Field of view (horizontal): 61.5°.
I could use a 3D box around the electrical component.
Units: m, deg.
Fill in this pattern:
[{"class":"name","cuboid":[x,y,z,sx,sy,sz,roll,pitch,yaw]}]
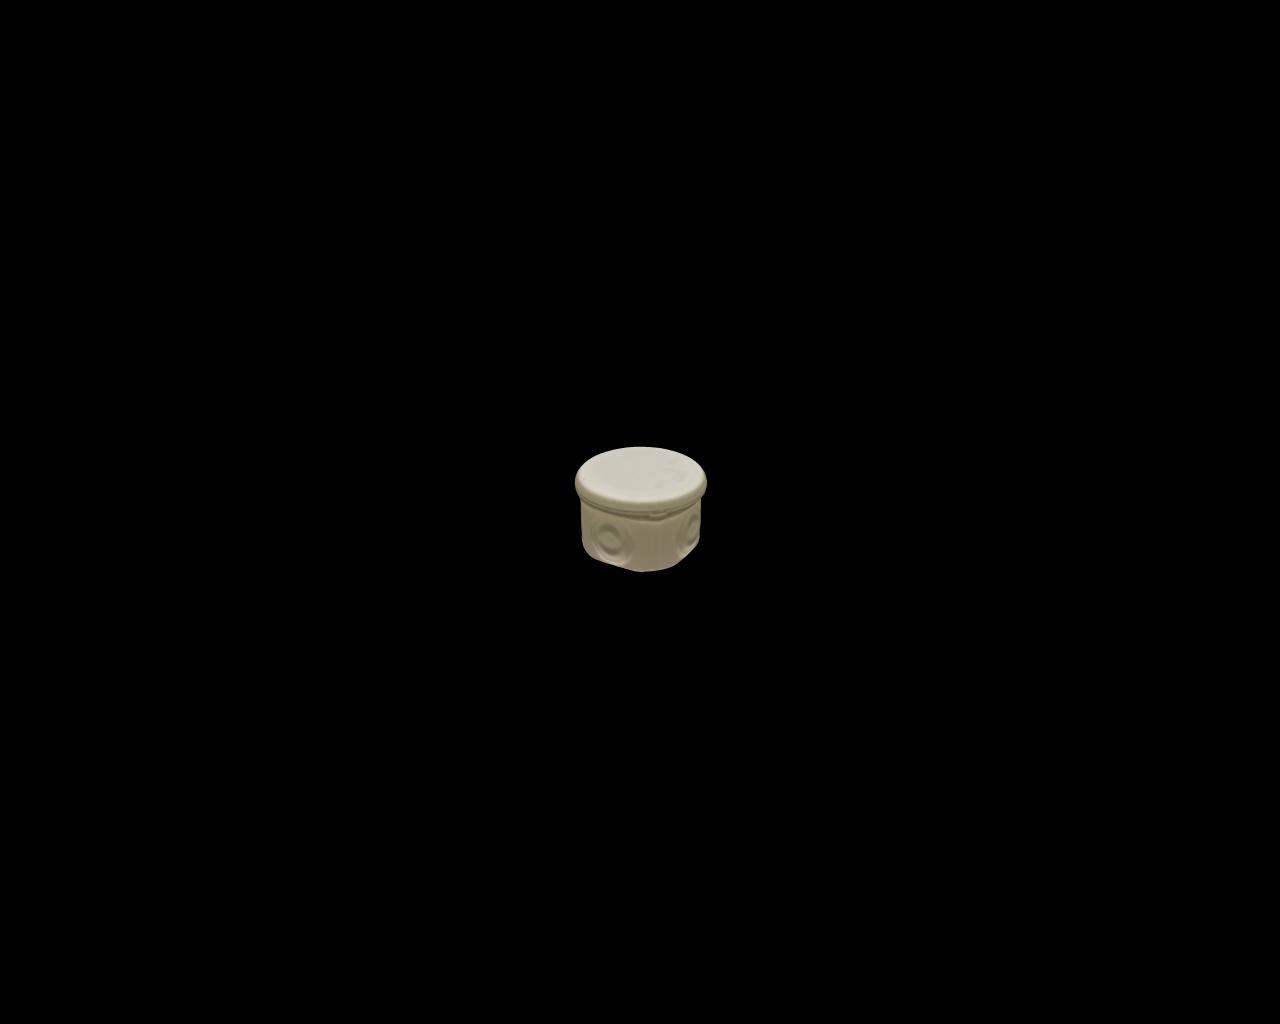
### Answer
[{"class":"electrical component","cuboid":[0.001,-0.003,0.650,0.080,0.050,0.080,0,28,0]}]
